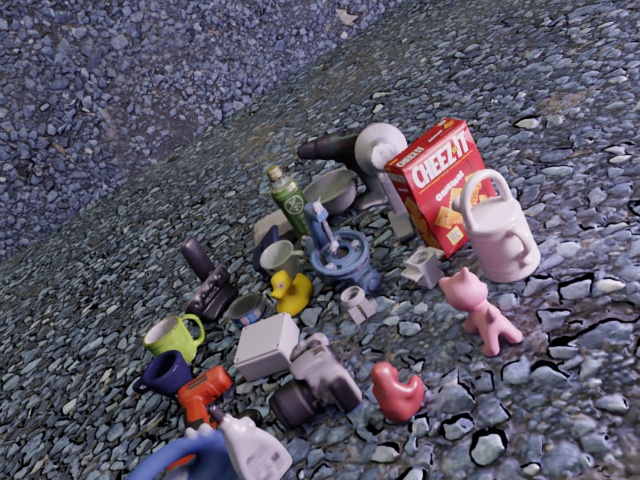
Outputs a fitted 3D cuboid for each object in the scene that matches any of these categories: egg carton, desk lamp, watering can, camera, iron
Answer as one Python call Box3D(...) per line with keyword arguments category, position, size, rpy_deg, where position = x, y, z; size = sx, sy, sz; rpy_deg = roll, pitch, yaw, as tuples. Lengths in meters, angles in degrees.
Box3D(category="egg carton", position=(-0.104, -0.030, 1.500), size=(0.150, 0.069, 0.107), rpy_deg=(-29, 27, 5))
Box3D(category="desk lamp", position=(0.162, -0.140, 1.250), size=(0.118, 0.214, 0.203), rpy_deg=(-27, 28, 9))
Box3D(category="watering can", position=(0.285, -0.031, 0.963), size=(0.172, 0.194, 0.101), rpy_deg=(6, 45, 50))
Box3D(category="camera", position=(-0.023, 0.233, 0.945), size=(0.137, 0.101, 0.143), rpy_deg=(-34, 27, -5))
Box3D(category="iron", position=(-0.215, 0.364, 0.880), size=(0.259, 0.142, 0.118), rpy_deg=(-41, 29, -17))

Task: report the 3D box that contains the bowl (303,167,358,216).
Box3D(category="bowl", position=(0.033, -0.112, 1.490), size=(0.167, 0.075, 0.167), rpy_deg=(-24, 28, 14))

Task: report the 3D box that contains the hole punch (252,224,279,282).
Box3D(category="hole punch", position=(-0.124, 0.030, 1.397), size=(0.101, 0.091, 0.108), rpy_deg=(-28, 27, 7))

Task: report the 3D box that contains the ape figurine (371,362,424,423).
Box3D(category="ape figurine", position=(0.106, 0.217, 0.847), size=(0.077, 0.092, 0.076), rpy_deg=(-5, 38, 42))

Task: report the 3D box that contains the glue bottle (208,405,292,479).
Box3D(category="glue bottle", position=(-0.112, 0.300, 0.845), size=(0.078, 0.173, 0.037), rpy_deg=(-43, 29, -21))

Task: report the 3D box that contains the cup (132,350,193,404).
Box3D(category="cup", position=(-0.304, 0.290, 1.146), size=(0.118, 0.095, 0.091), rpy_deg=(-33, 27, -2))

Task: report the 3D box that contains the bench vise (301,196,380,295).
Box3D(category="bench vise", position=(0.004, 0.012, 1.153), size=(0.206, 0.220, 0.122), rpy_deg=(-2, 40, 44))

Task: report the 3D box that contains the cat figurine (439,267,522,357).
Box3D(category="cat figurine", position=(0.239, 0.098, 0.881), size=(0.067, 0.118, 0.127), rpy_deg=(-32, 27, -1))

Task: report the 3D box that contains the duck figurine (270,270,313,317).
Box3D(category="duck figurine", position=(-0.068, 0.102, 1.225), size=(0.077, 0.086, 0.105), rpy_deg=(-3, 39, 43))

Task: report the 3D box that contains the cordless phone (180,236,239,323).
Box3D(category="cordless phone", position=(-0.295, 0.094, 1.364), size=(0.093, 0.185, 0.148), rpy_deg=(-8, 35, 38))

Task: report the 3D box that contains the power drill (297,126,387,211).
Box3D(category="power drill", position=(0.084, -0.179, 1.402), size=(0.229, 0.209, 0.075), rpy_deg=(-20, 29, 22))
